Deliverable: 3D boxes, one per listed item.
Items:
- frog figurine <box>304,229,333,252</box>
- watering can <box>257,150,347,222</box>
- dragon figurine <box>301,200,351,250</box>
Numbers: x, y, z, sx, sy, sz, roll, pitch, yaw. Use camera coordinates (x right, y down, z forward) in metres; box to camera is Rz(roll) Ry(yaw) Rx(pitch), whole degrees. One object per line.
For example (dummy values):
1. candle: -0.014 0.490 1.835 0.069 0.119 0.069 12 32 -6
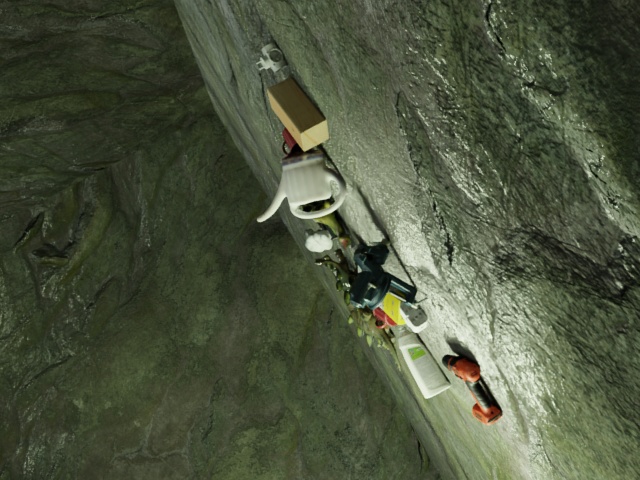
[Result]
1. frog figurine: 0.004 0.007 2.410 0.136 0.123 0.161 27 180 -31
2. watering can: -0.080 -0.176 1.712 0.105 0.346 0.224 -18 -82 -66
3. dragon figurine: 0.006 -0.104 2.065 0.418 0.122 0.238 53 177 46
